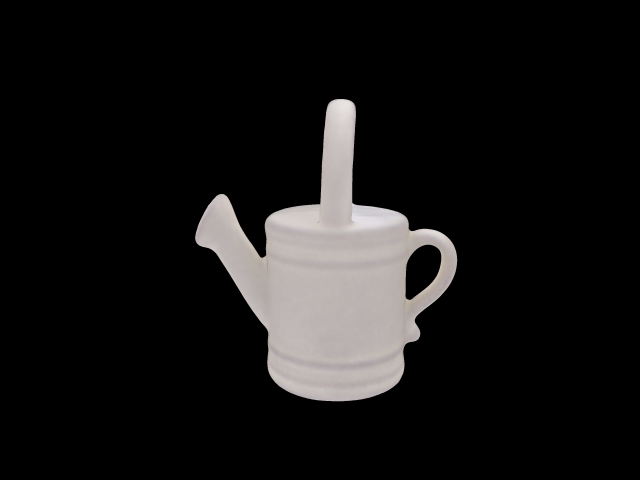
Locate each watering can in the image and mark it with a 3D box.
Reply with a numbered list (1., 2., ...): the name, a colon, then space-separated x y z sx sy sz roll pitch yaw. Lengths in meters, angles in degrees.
1. watering can: 0.004 0.002 0.398 0.173 0.194 0.100 -4 14 -16
